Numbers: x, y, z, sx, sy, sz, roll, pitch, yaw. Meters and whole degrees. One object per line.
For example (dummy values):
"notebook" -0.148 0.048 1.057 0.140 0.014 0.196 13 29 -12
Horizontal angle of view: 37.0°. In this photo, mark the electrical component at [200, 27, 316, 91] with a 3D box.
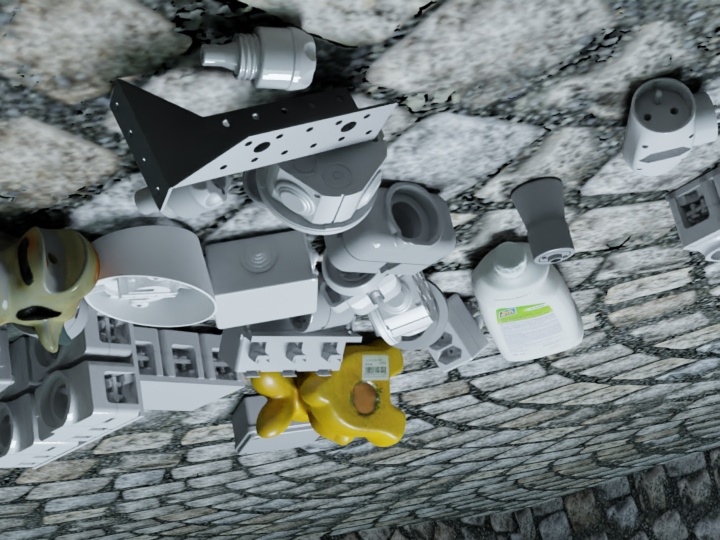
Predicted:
"electrical component" -0.057 -0.117 0.594 0.061 0.035 0.035 -1 158 -20

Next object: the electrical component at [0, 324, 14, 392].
"electrical component" -0.346 0.080 0.938 0.061 0.061 0.096 5 155 -40

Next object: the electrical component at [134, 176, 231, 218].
"electrical component" -0.122 -0.055 0.720 0.062 0.043 0.043 -18 160 23

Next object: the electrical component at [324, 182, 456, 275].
"electrical component" 0.026 -0.032 0.852 0.095 0.053 0.059 4 156 -37

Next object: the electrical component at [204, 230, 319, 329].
"electrical component" -0.083 0.008 0.908 0.100 0.048 0.099 -10 161 -6

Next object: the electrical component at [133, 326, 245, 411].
"electrical component" -0.203 0.096 1.068 0.089 0.061 0.150 -27 156 37

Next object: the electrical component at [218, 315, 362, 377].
"electrical component" -0.072 0.065 1.034 0.121 0.063 0.079 3 -163 -35

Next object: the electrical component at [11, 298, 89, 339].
"electrical component" -0.251 0.030 0.869 0.055 0.055 0.047 -12 164 2

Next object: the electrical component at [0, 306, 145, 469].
"electrical component" -0.284 0.109 0.991 0.186 0.105 0.060 -27 155 38

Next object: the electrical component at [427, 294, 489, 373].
"electrical component" 0.107 0.060 1.154 0.047 0.065 0.077 -32 -179 45

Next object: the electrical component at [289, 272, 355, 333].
"electrical component" -0.035 0.028 0.986 0.047 0.055 0.055 -6 160 -28

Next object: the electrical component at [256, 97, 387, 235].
"electrical component" -0.024 -0.067 0.685 0.080 0.080 0.051 -6 157 -16

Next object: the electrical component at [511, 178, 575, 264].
"electrical component" 0.155 -0.038 0.894 0.044 0.065 0.044 -10 161 -4

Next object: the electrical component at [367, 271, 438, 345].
"electrical component" 0.034 0.024 0.977 0.051 0.080 0.080 -22 159 12

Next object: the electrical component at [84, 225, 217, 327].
"electrical component" -0.165 0.007 0.836 0.099 0.064 0.099 -11 161 -4

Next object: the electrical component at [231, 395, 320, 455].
"electrical component" -0.108 0.201 1.426 0.109 0.056 0.108 -5 160 -19

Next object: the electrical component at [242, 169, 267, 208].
"electrical component" -0.057 -0.059 0.752 0.040 0.040 0.046 -14 167 8

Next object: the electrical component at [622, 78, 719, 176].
"electrical component" 0.233 -0.107 0.779 0.079 0.043 0.077 -13 161 4

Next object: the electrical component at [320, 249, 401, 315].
"electrical component" 0.000 0.000 0.919 0.078 0.058 0.057 -32 157 1

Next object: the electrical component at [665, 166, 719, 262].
"electrical component" 0.362 -0.065 0.944 0.089 0.061 0.150 3 156 -37
